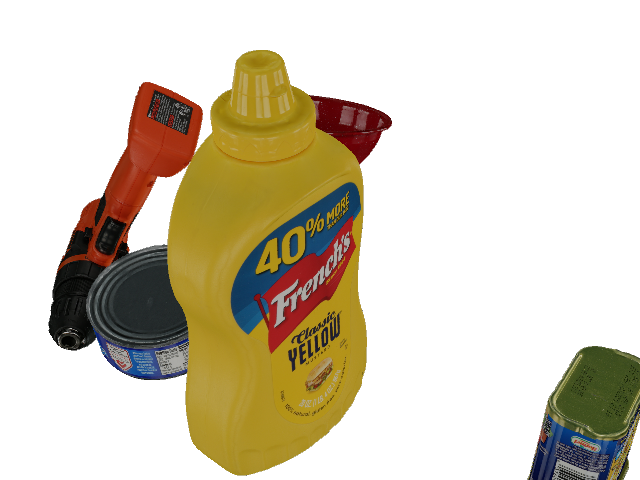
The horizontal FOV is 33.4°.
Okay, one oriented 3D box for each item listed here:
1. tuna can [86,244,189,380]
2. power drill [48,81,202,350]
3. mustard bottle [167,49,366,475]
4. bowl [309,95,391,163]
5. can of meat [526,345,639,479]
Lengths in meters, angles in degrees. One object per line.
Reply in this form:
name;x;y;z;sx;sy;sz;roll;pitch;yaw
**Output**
tuna can;-0.097;0.043;0.654;0.086;0.034;0.086;-5;43;4
power drill;-0.164;-0.022;0.870;0.057;0.188;0.184;25;31;-18
mustard bottle;-0.021;0.007;0.457;0.058;0.192;0.096;30;48;34
bowl;-0.016;-0.096;1.004;0.162;0.055;0.162;5;19;-2
can of meat;0.177;0.129;0.708;0.057;0.084;0.101;20;33;22
